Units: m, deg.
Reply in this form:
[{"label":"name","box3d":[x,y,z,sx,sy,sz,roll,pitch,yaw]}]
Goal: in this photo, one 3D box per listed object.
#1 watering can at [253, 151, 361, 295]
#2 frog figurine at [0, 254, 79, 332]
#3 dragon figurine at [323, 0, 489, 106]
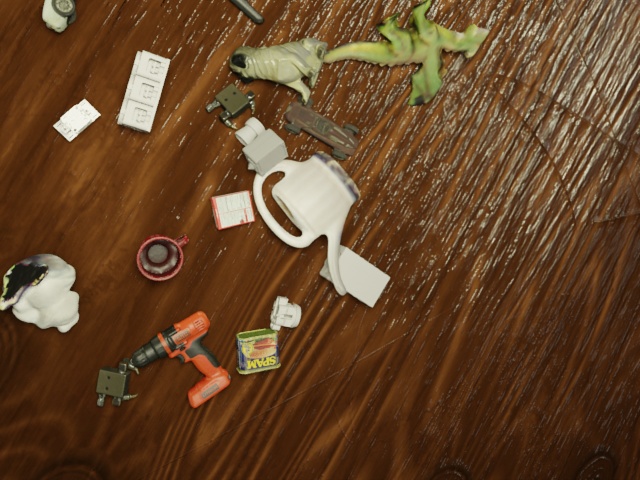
[{"label":"watering can","box3d":[0.004,-0.060,1.201,0.226,0.348,0.103,-41,0,-10]},{"label":"frog figurine","box3d":[-0.544,0.108,1.035,0.124,0.139,0.156,26,-18,31]},{"label":"dragon figurine","box3d":[0.226,-0.446,1.275,0.410,0.239,0.124,-29,23,-1]}]
